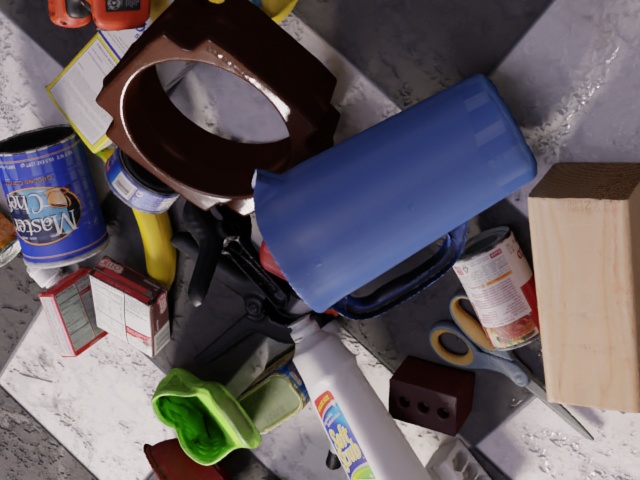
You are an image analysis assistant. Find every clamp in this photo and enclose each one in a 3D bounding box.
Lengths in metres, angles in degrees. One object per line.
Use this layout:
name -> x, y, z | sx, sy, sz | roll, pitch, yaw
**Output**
clamp -> -0.093, 0.003, 1.138 | 0.039, 0.120, 0.171 | -37, 50, 38
clamp -> -0.073, 0.061, 1.193 | 0.210, 0.036, 0.164 | -6, 109, 29

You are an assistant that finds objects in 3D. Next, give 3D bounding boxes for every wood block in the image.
wood block -> 0.251, 0.041, 0.968 | 0.090, 0.090, 0.206 | 3, 116, 29

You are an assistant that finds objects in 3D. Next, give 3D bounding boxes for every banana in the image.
banana -> -0.200, -0.026, 1.225 | 0.070, 0.037, 0.198 | -2, 113, 53

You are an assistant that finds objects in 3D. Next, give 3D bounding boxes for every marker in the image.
marker -> 0.024, 0.218, 1.228 | 0.020, 0.020, 0.121 | 22, 123, 18

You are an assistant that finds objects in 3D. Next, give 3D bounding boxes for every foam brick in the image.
foam brick -> 0.118, 0.165, 1.129 | 0.078, 0.051, 0.053 | 12, 119, 24

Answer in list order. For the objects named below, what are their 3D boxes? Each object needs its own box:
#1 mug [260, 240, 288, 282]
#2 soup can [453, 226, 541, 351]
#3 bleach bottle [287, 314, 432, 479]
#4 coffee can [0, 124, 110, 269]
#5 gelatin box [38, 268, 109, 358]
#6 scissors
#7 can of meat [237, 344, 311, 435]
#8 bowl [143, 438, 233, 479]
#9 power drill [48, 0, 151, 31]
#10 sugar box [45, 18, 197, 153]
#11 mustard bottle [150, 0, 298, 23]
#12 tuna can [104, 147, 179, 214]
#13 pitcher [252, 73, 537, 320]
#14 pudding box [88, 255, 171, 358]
mug -> -0.007, 0.001, 1.092 | 0.082, 0.093, 0.117 | 27, 136, 21
soup can -> 0.174, 0.046, 1.028 | 0.069, 0.068, 0.102 | -21, 101, 35
bleach bottle -> 0.037, 0.194, 1.131 | 0.251, 0.068, 0.103 | 60, 154, -3
coffee can -> -0.309, -0.051, 1.228 | 0.103, 0.102, 0.140 | 1, 114, 29
gelatin box -> -0.299, 0.089, 1.310 | 0.030, 0.073, 0.089 | -3, 113, 35
scissors -> 0.188, 0.141, 1.100 | 0.096, 0.016, 0.202 | -32, 96, 38
can of meat -> -0.040, 0.164, 1.197 | 0.057, 0.083, 0.102 | 50, 127, -2
bowl -> -0.145, 0.297, 1.309 | 0.055, 0.162, 0.162 | -40, 91, -5
power drill -> -0.226, -0.289, 1.044 | 0.188, 0.057, 0.184 | 36, 132, 53
sugar box -> -0.212, -0.180, 1.145 | 0.176, 0.048, 0.093 | -35, 95, 33
mustard bottle -> -0.077, -0.250, 1.024 | 0.192, 0.058, 0.096 | 2, 102, 28
tuna can -> -0.189, -0.072, 1.161 | 0.086, 0.086, 0.034 | 46, 125, 2
pitcher -> 0.072, -0.038, 0.967 | 0.243, 0.149, 0.145 | -29, 71, 10
pudding box -> -0.225, 0.080, 1.268 | 0.090, 0.039, 0.113 | 27, 142, 16
